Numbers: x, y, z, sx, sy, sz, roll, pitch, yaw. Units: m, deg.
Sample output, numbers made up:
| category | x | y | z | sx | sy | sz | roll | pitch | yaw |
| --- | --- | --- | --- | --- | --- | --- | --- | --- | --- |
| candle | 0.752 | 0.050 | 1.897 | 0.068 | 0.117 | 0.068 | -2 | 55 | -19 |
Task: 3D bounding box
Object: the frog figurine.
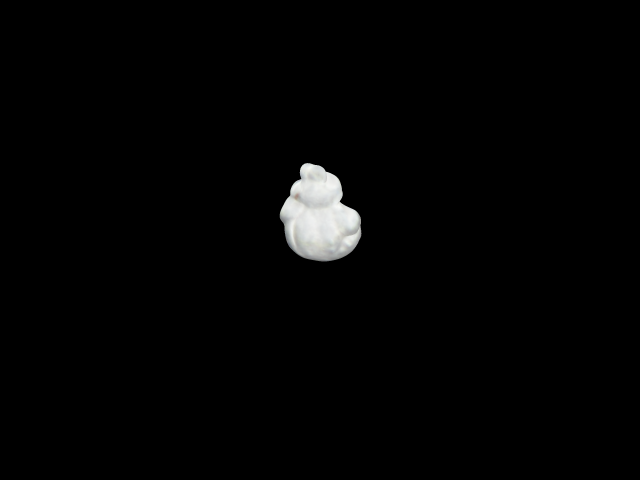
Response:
| category | x | y | z | sx | sy | sz | roll | pitch | yaw |
| --- | --- | --- | --- | --- | --- | --- | --- | --- | --- |
| frog figurine | 0.003 | -0.043 | 0.850 | 0.138 | 0.125 | 0.155 | 21 | -34 | 15 |
